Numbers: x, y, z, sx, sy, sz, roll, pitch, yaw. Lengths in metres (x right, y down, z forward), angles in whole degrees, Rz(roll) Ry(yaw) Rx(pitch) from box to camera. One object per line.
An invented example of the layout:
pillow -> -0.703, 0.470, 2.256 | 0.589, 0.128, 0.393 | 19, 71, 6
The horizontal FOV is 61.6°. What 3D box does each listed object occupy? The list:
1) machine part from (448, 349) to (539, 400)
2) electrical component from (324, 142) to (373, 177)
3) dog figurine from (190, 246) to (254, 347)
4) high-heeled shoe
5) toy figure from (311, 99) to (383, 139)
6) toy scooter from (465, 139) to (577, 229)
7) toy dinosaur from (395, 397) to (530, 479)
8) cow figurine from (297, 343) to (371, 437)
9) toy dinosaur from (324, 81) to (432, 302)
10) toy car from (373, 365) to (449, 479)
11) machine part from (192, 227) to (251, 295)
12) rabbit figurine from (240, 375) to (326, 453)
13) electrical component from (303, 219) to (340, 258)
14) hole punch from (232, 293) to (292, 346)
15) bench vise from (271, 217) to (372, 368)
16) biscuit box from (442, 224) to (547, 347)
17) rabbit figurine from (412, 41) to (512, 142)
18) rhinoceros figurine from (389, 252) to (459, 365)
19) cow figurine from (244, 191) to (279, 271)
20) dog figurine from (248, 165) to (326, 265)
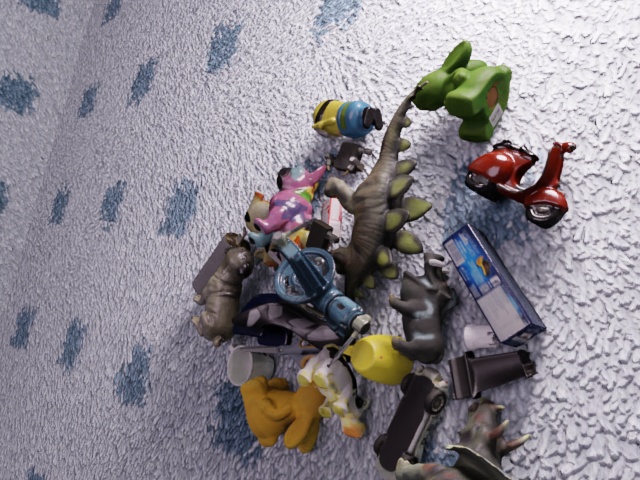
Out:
machine part -> 0.264, 0.203, 0.834 | 0.139, 0.039, 0.084 | -23, 49, 37
electrical component -> 0.057, -0.174, 1.163 | 0.102, 0.045, 0.078 | 28, 97, 45
dog figurine -> -0.209, 0.128, 1.226 | 0.190, 0.121, 0.172 | -56, 45, 34
high-heeled shoe -> -0.053, 0.190, 1.070 | 0.249, 0.086, 0.145 | -15, 79, 17
toy figure -> 0.059, -0.265, 1.171 | 0.180, 0.082, 0.089 | 6, 68, 49
toy scooter -> 0.329, -0.110, 0.860 | 0.184, 0.075, 0.135 | 37, 102, 41
toy dinosaur -> 0.139, 0.367, 0.719 | 0.131, 0.405, 0.192 | 60, 142, 9
cow figurine -> 0.039, 0.275, 0.980 | 0.068, 0.167, 0.098 | -18, 22, 42
toy dinosaur -> 0.108, -0.059, 1.012 | 0.199, 0.105, 0.470 | 14, 100, 42
toy car -> 0.152, 0.307, 0.896 | 0.074, 0.056, 0.201 | 26, 93, 52
machine part -> -0.245, 0.066, 1.336 | 0.243, 0.079, 0.079 | -51, 47, 24
rabbit figurine -> -0.055, 0.327, 1.048 | 0.173, 0.121, 0.162 | -23, 53, 15
electrical component -> -0.002, -0.003, 1.030 | 0.094, 0.021, 0.063 | 33, 114, 37
hole punch -> -0.121, 0.171, 1.184 | 0.142, 0.092, 0.115 | -5, 69, 46
bench vise -> -0.012, 0.076, 0.943 | 0.129, 0.240, 0.224 | -36, 44, -5
biscuit box -> 0.273, 0.069, 0.858 | 0.059, 0.062, 0.203 | -42, 50, 26
rabbit figurine -> 0.243, -0.276, 0.968 | 0.170, 0.121, 0.159 | 23, 85, 43
rhinoceros figurine -> 0.176, 0.113, 0.910 | 0.112, 0.073, 0.190 | -2, 68, 23
cow figurine -> -0.118, -0.015, 1.247 | 0.127, 0.085, 0.195 | -59, 42, 14
dog figurine -> -0.040, -0.059, 1.150 | 0.192, 0.108, 0.219 | 37, 64, 7
